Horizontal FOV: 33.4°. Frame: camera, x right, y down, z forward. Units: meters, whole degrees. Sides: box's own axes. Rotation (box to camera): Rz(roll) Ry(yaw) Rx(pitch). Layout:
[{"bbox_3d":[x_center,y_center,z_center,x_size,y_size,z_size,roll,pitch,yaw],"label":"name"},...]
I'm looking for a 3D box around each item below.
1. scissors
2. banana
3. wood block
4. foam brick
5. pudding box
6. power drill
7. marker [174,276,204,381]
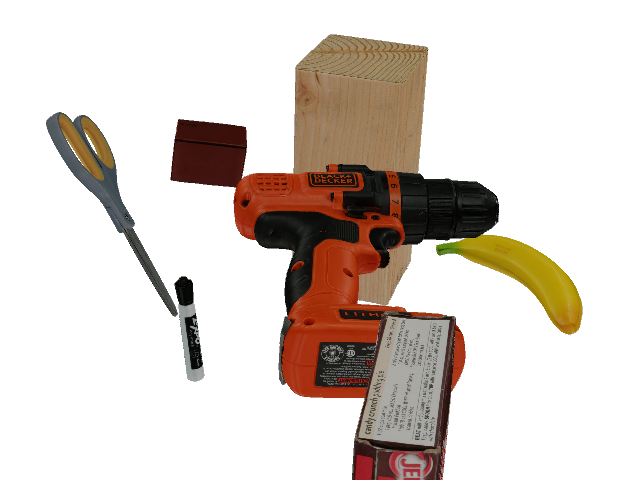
[{"bbox_3d":[-0.177,-0.032,0.951,0.016,0.201,0.096,-27,23,13],"label":"scissors"},{"bbox_3d":[0.201,0.036,1.058,0.069,0.037,0.198,-34,36,-18],"label":"banana"},{"bbox_3d":[0.032,-0.060,0.916,0.091,0.206,0.090,11,31,16],"label":"wood block"},{"bbox_3d":[-0.121,-0.095,1.160,0.078,0.051,0.053,6,30,-6],"label":"foam brick"},{"bbox_3d":[0.036,0.095,0.468,0.039,0.090,0.113,6,25,6],"label":"pudding box"},{"bbox_3d":[0.038,0.018,0.681,0.184,0.057,0.187,-1,35,-5],"label":"power drill"},{"bbox_3d":[-0.138,0.093,1.122,0.020,0.121,0.020,-3,26,1],"label":"marker"}]
